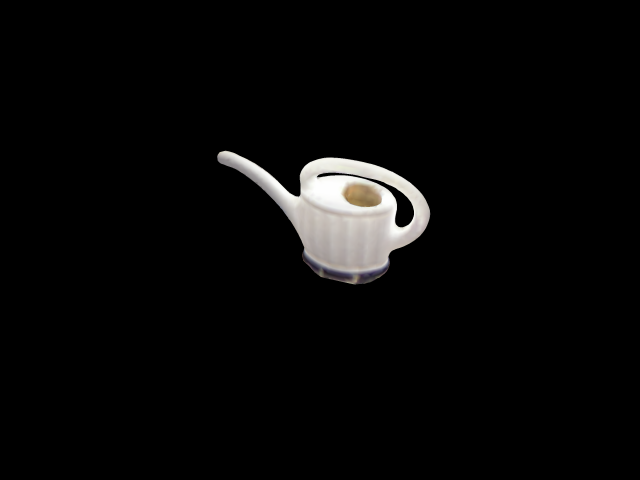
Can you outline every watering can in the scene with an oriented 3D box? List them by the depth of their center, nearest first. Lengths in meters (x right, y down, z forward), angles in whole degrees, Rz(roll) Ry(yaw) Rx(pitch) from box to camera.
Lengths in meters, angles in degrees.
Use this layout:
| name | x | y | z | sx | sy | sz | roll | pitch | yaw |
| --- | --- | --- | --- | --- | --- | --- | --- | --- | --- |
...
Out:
| name | x | y | z | sx | sy | sz | roll | pitch | yaw |
| --- | --- | --- | --- | --- | --- | --- | --- | --- | --- |
| watering can | 0.003 | -0.043 | 0.850 | 0.348 | 0.219 | 0.106 | 11 | 40 | 14 |
